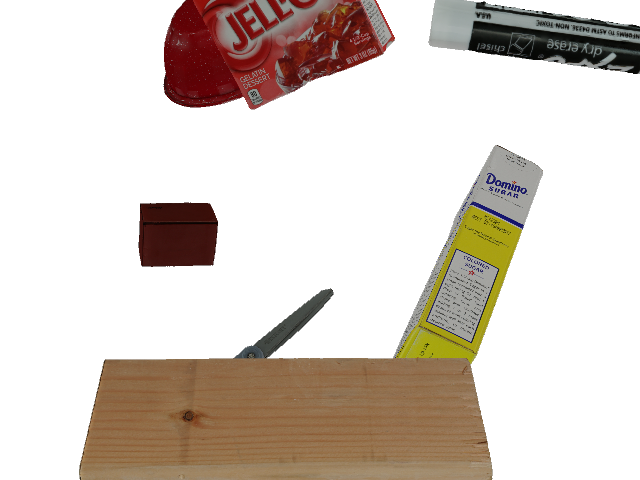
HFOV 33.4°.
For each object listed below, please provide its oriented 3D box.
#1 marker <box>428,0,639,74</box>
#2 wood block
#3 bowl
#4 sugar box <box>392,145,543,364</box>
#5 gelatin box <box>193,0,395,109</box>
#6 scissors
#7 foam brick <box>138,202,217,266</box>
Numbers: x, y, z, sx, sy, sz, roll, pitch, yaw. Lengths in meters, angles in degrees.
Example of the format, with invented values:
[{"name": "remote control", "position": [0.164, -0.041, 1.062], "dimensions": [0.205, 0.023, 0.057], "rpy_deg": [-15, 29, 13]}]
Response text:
[{"name": "marker", "position": [0.102, -0.074, 0.400], "dimensions": [0.121, 0.020, 0.020], "rpy_deg": [9, 1, 5]}, {"name": "wood block", "position": [-0.018, 0.125, 0.588], "dimensions": [0.206, 0.090, 0.091], "rpy_deg": [0, 34, -1]}, {"name": "bowl", "position": [-0.081, -0.191, 0.957], "dimensions": [0.162, 0.162, 0.055], "rpy_deg": [0, -44, 34]}, {"name": "sugar box", "position": [0.098, 0.027, 0.723], "dimensions": [0.048, 0.176, 0.093], "rpy_deg": [27, -38, 5]}, {"name": "gelatin box", "position": [-0.016, -0.120, 0.573], "dimensions": [0.089, 0.073, 0.030], "rpy_deg": [-18, 20, 28]}, {"name": "scissors", "position": [-0.077, 0.093, 0.867], "dimensions": [0.096, 0.201, 0.016], "rpy_deg": [27, -33, 11]}, {"name": "foam brick", "position": [-0.151, -0.007, 1.124], "dimensions": [0.078, 0.051, 0.053], "rpy_deg": [-1, 24, -13]}]
